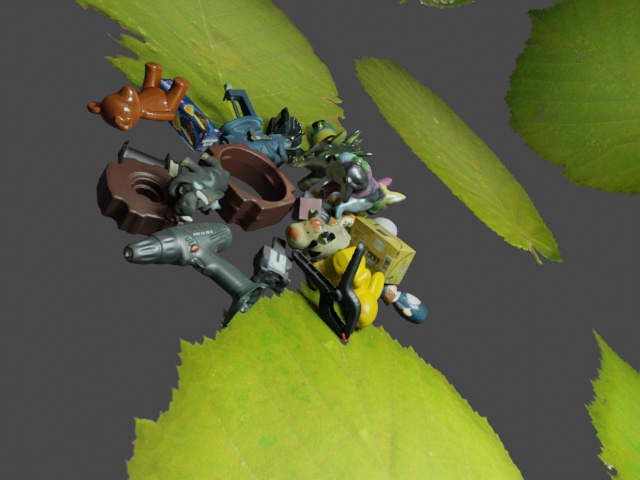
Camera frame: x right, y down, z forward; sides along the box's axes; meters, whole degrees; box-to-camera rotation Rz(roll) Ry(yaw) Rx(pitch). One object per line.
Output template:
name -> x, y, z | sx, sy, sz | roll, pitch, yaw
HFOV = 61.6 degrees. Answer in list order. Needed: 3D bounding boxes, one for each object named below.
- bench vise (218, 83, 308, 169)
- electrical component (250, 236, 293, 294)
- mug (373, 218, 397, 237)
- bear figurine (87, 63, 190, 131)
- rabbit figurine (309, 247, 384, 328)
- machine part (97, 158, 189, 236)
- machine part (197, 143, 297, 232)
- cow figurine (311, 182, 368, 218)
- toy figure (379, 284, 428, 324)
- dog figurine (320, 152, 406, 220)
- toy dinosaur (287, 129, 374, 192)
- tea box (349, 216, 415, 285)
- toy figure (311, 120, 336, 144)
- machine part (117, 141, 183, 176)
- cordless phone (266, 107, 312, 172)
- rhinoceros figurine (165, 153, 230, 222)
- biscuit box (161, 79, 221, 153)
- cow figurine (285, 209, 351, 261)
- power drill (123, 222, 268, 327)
bench vise -> -0.177, -0.292, 1.374 | 0.223, 0.129, 0.240 | -16, 79, -34
electrical component -> -0.098, 0.046, 1.108 | 0.075, 0.047, 0.119 | 27, 33, -22
mug -> 0.164, 0.011, 1.422 | 0.109, 0.081, 0.107 | 39, 41, -11
bear figurine -> -0.397, -0.311, 1.173 | 0.120, 0.131, 0.196 | 31, 23, 13
rabbit figurine -> 0.071, 0.109, 1.182 | 0.162, 0.122, 0.173 | -1, 63, -61
machine part -> -0.330, -0.081, 1.012 | 0.179, 0.056, 0.179 | 27, 33, -19
machine part -> -0.169, -0.120, 1.212 | 0.201, 0.087, 0.201 | 48, 30, 13
cow figurine -> 0.043, -0.107, 1.444 | 0.167, 0.068, 0.098 | 27, 27, -27
toy figure -> 0.186, 0.142, 1.293 | 0.154, 0.058, 0.064 | 36, -8, -5
dog figurine -> 0.118, -0.136, 1.336 | 0.219, 0.191, 0.109 | -10, 49, -31
toy dinosaur -> 0.017, -0.215, 1.411 | 0.471, 0.199, 0.105 | -29, 91, -55
tea box -> 0.139, 0.024, 1.305 | 0.068, 0.098, 0.170 | 9, 25, -40
toy figure -> 0.019, -0.310, 1.661 | 0.082, 0.089, 0.180 | 18, 40, -25
machine part -> -0.348, -0.157, 1.112 | 0.139, 0.039, 0.084 | 20, 44, -34
cordless phone -> -0.066, -0.280, 1.561 | 0.184, 0.089, 0.147 | 38, 28, -27
rhinoceros figurine -> -0.232, -0.097, 1.022 | 0.112, 0.073, 0.190 | 46, 22, -9
biscuit box -> -0.330, -0.301, 1.293 | 0.203, 0.059, 0.063 | 47, 31, 11
cow figurine -> -0.002, -0.004, 1.184 | 0.195, 0.127, 0.085 | 6, 53, -52
power drill -> -0.207, 0.056, 0.958 | 0.207, 0.086, 0.232 | 38, 27, 11
